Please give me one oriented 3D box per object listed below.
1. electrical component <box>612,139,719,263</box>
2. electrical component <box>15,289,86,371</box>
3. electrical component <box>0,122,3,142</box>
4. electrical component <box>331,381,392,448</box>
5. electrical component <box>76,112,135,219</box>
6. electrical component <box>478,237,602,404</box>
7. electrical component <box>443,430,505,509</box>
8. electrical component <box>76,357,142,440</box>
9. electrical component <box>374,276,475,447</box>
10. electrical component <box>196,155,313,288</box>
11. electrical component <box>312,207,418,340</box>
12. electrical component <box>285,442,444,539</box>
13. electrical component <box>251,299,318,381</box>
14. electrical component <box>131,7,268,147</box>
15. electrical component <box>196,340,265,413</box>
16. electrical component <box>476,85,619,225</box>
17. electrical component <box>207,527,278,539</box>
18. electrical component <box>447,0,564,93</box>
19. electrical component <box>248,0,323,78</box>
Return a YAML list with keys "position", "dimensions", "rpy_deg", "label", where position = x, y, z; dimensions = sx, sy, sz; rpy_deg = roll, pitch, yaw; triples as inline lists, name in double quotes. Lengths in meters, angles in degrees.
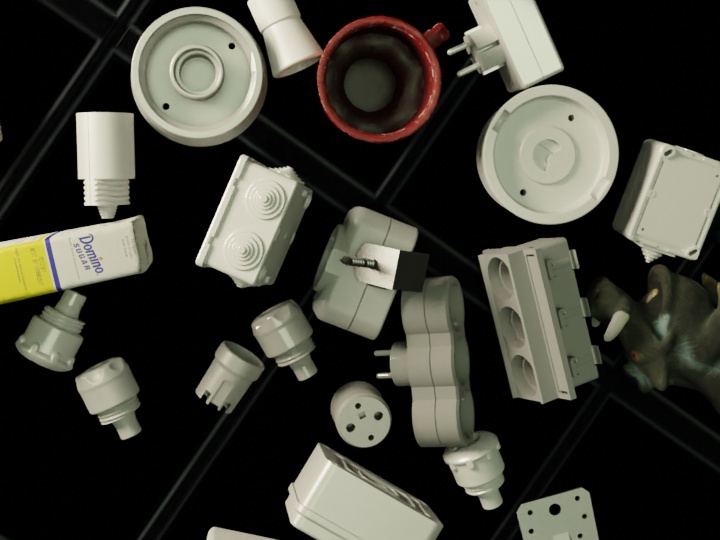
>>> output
- position: [0.251, -0.053, 0.881]
  dimensions: [0.062, 0.061, 0.096]
  rpy_deg: [18, 101, -6]
  label: "electrical component"
- position: [-0.236, 0.045, 0.841]
  dimensions: [0.048, 0.048, 0.062]
  rpy_deg: [27, 85, -8]
  label: "electrical component"
- position: [-0.345, -0.126, 0.809]
  dimensions: [0.138, 0.052, 0.073]
  rpy_deg: [-7, 96, -6]
  label: "electrical component"
- position: [0.001, 0.116, 0.868]
  dimensions: [0.045, 0.055, 0.045]
  rpy_deg: [-1, 95, -6]
  label: "electrical component"
- position: [-0.197, -0.080, 0.834]
  dimensions: [0.043, 0.043, 0.081]
  rpy_deg: [-1, 95, -6]
  label: "electrical component"
- position: [0.147, 0.038, 0.869]
  dimensions: [0.063, 0.079, 0.121]
  rpy_deg: [-17, 97, -23]
  label: "electrical component"
- position: [0.100, 0.167, 0.890]
  dimensions: [0.048, 0.048, 0.062]
  rpy_deg: [-23, 103, -4]
  label: "electrical component"
- position: [-0.194, 0.103, 0.851]
  dimensions: [0.043, 0.043, 0.062]
  rpy_deg: [-25, 99, -4]
  label: "electrical component"
- position: [0.047, 0.075, 0.873]
  dimensions: [0.074, 0.052, 0.138]
  rpy_deg: [-4, 95, 20]
  label: "electrical component"
- position: [-0.078, -0.035, 0.825]
  dimensions: [0.048, 0.100, 0.099]
  rpy_deg: [24, 92, 5]
  label: "electrical component"
- position: [0.000, 0.000, 0.858]
  dimensions: [0.059, 0.054, 0.095]
  rpy_deg: [21, 92, -8]
  label: "electrical component"
- position: [0.001, 0.196, 0.864]
  dimensions: [0.113, 0.078, 0.057]
  rpy_deg: [31, 88, -8]
  label: "electrical component"
- position: [-0.056, 0.059, 0.862]
  dimensions: [0.043, 0.043, 0.062]
  rpy_deg: [-30, 99, -3]
  label: "electrical component"
- position: [-0.124, -0.150, 0.827]
  dimensions: [0.108, 0.060, 0.108]
  rpy_deg: [-1, 95, -6]
  label: "electrical component"
- position: [-0.105, 0.086, 0.862]
  dimensions: [0.040, 0.040, 0.046]
  rpy_deg: [32, 97, -8]
  label: "electrical component"
- position: [0.145, -0.092, 0.863]
  dimensions: [0.108, 0.060, 0.108]
  rpy_deg: [-1, 95, -6]
  label: "electrical component"
- position: [-0.083, 0.251, 0.867]
  dimensions: [0.096, 0.061, 0.061]
  rpy_deg: [14, 93, -7]
  label: "electrical component"
- position: [0.107, -0.180, 0.857]
  dimensions: [0.076, 0.047, 0.083]
  rpy_deg: [-26, 97, -3]
  label: "electrical component"
- position: [-0.061, -0.189, 0.842]
  dimensions: [0.044, 0.044, 0.065]
  rpy_deg: [-24, 92, -4]
  label: "electrical component"
